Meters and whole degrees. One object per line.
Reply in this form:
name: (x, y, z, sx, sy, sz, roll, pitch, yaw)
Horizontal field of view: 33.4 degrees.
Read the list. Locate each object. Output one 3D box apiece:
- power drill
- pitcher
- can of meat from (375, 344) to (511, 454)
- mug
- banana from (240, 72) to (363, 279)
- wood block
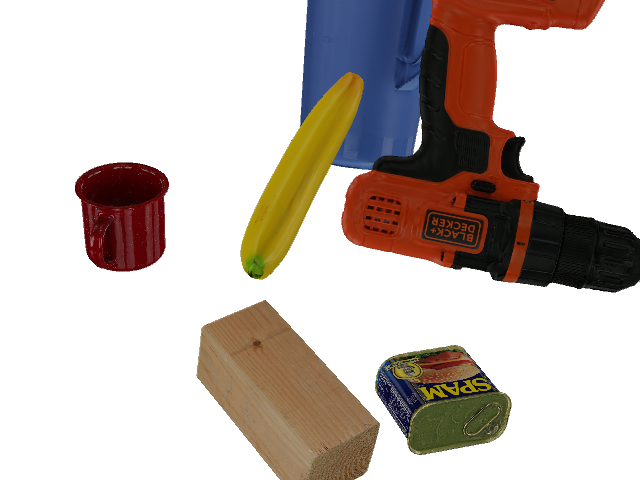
power drill: (0.116, -0.069, 0.633, 0.184, 0.188, 0.057, 11, 5, 3)
pitcher: (0.052, -0.189, 0.968, 0.145, 0.243, 0.149, 8, 14, 6)
can of meat: (0.111, 0.145, 0.991, 0.102, 0.057, 0.084, -6, 31, -21)
mug: (-0.202, -0.016, 1.074, 0.093, 0.081, 0.117, 8, 33, 8)
banana: (-0.017, -0.042, 0.828, 0.037, 0.197, 0.070, 33, -27, -18)
wood block: (-0.039, 0.172, 1.158, 0.090, 0.090, 0.206, -22, 50, -31)
